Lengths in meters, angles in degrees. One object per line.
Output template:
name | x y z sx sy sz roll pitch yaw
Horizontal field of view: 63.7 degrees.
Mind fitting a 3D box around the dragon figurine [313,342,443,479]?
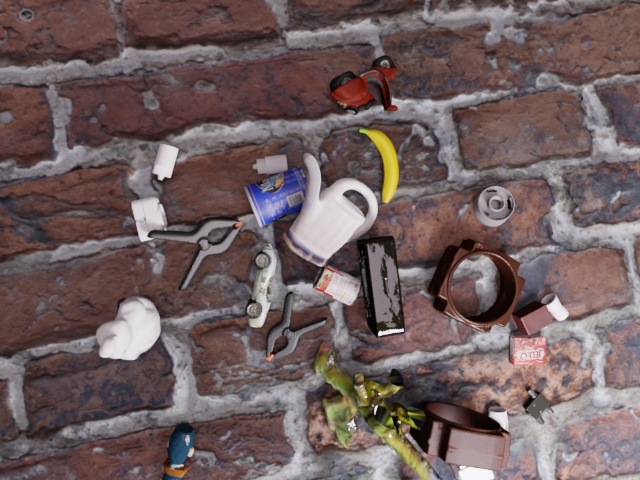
dragon figurine | 0.110 0.420 1.198 0.123 0.414 0.238 -19 -15 -42

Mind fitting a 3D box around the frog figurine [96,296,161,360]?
frog figurine | -0.421 0.198 1.140 0.122 0.137 0.160 13 1 -9

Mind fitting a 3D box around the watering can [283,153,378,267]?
watering can | 0.004 -0.058 1.154 0.106 0.223 0.344 49 12 36
